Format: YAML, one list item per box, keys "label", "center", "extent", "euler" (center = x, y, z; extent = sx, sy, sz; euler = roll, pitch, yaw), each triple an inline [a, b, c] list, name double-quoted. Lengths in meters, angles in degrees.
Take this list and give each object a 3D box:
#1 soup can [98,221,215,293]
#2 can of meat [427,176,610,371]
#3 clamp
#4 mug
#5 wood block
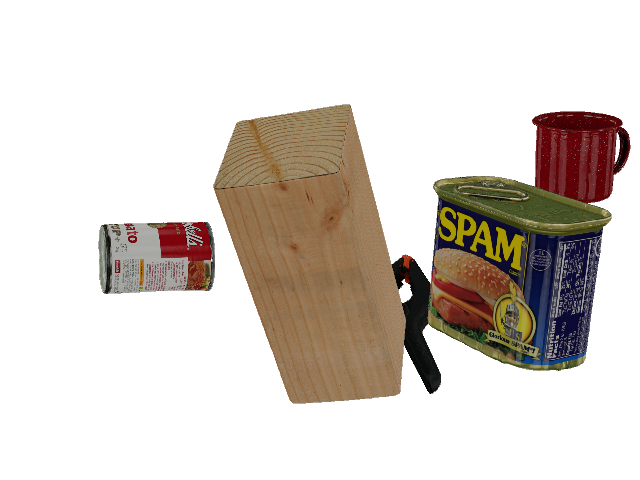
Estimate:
- label: "soup can"
  center: [-0.158, 0.017, 1.024]
  extent: [0.102, 0.068, 0.069]
  euler: [-1, 0, -18]
- label: "can of meat"
  center: [0.105, 0.016, 0.590]
  extent: [0.057, 0.084, 0.102]
  euler: [-8, 20, -32]
- label: "clamp"
  center: [0.083, 0.087, 1.087]
  extent: [0.120, 0.171, 0.039]
  euler: [16, -38, 17]
- label: "mug"
  center: [0.282, -0.090, 1.142]
  extent: [0.117, 0.081, 0.093]
  euler: [-11, 21, -26]
- label: "wood block"
  center: [-0.001, 0.016, 0.795]
  extent: [0.090, 0.206, 0.090]
  euler: [-7, 36, 15]
